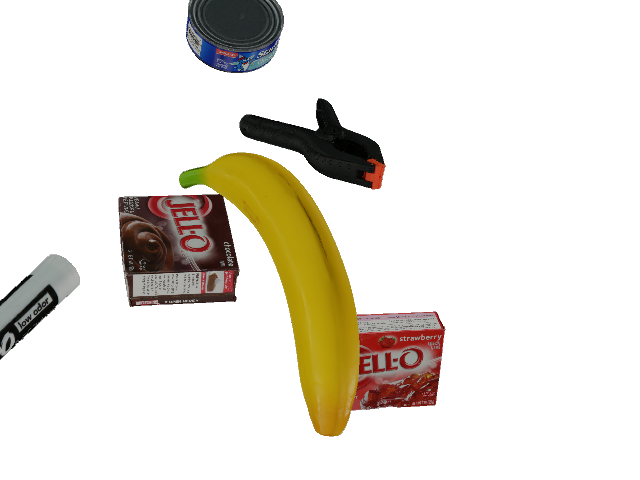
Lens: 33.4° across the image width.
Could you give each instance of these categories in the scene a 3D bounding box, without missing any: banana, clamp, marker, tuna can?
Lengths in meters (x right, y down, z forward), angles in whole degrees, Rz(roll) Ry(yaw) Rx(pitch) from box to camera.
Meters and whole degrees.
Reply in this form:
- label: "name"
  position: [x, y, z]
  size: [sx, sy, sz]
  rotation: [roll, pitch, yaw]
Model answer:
- label: "banana"
  position: [-0.018, 0.015, 0.623]
  size: [0.037, 0.198, 0.070]
  rotation: [-1, -39, -44]
- label: "clamp"
  position: [-0.003, -0.101, 1.117]
  size: [0.120, 0.039, 0.172]
  rotation: [-17, 36, -26]
- label: "marker"
  position: [-0.145, 0.049, 0.441]
  size: [0.020, 0.020, 0.121]
  rotation: [0, 36, 38]
- label: "tuna can"
  position: [-0.078, -0.192, 0.957]
  size: [0.086, 0.086, 0.034]
  rotation: [0, -32, -14]

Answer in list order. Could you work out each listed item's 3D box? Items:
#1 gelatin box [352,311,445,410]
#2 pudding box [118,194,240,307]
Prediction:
- label: "gelatin box"
  position: [0.048, 0.094, 0.828]
  size: [0.089, 0.073, 0.030]
  rotation: [-2, 29, -9]
- label: "pudding box"
  position: [-0.118, 0.006, 0.880]
  size: [0.090, 0.039, 0.113]
  rotation: [-3, 38, -12]
